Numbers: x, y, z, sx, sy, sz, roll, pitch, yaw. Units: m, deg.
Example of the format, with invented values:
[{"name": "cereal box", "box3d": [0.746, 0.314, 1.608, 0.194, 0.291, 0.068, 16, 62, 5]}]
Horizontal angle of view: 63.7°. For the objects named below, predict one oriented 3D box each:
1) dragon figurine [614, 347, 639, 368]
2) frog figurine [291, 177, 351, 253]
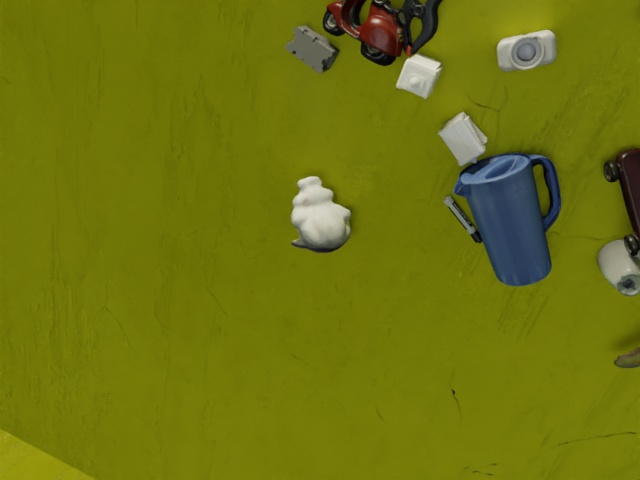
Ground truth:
[{"name": "dragon figurine", "box3d": [0.714, 0.084, 0.946, 0.406, 0.123, 0.244, -25, 85, 26]}, {"name": "frog figurine", "box3d": [0.003, -0.057, 1.131, 0.137, 0.124, 0.157, -1, 107, -14]}]
